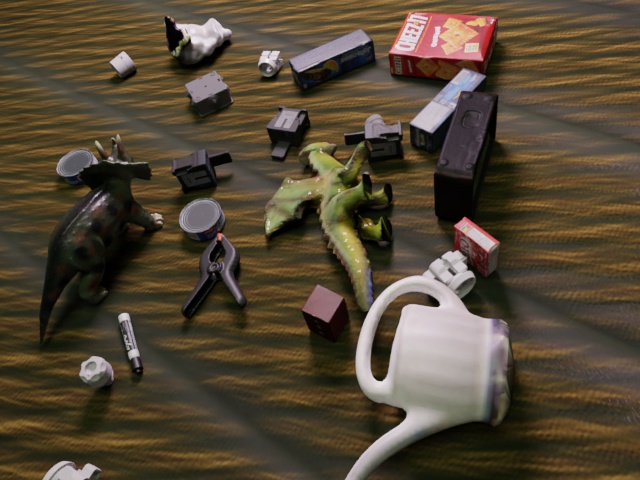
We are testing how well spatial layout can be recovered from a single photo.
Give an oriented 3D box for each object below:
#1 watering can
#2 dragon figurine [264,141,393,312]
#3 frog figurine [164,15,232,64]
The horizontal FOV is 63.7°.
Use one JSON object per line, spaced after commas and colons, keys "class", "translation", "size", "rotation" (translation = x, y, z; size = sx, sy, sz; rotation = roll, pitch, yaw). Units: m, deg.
{"class": "watering can", "translation": [0.155, 0.209, 0.727], "size": [0.224, 0.101, 0.355], "rotation": [7, 56, 15]}
{"class": "dragon figurine", "translation": [0.003, -0.049, 0.968], "size": [0.241, 0.120, 0.420], "rotation": [-10, 50, 26]}
{"class": "frog figurine", "translation": [-0.322, -0.532, 1.377], "size": [0.139, 0.120, 0.161], "rotation": [29, 30, 36]}
